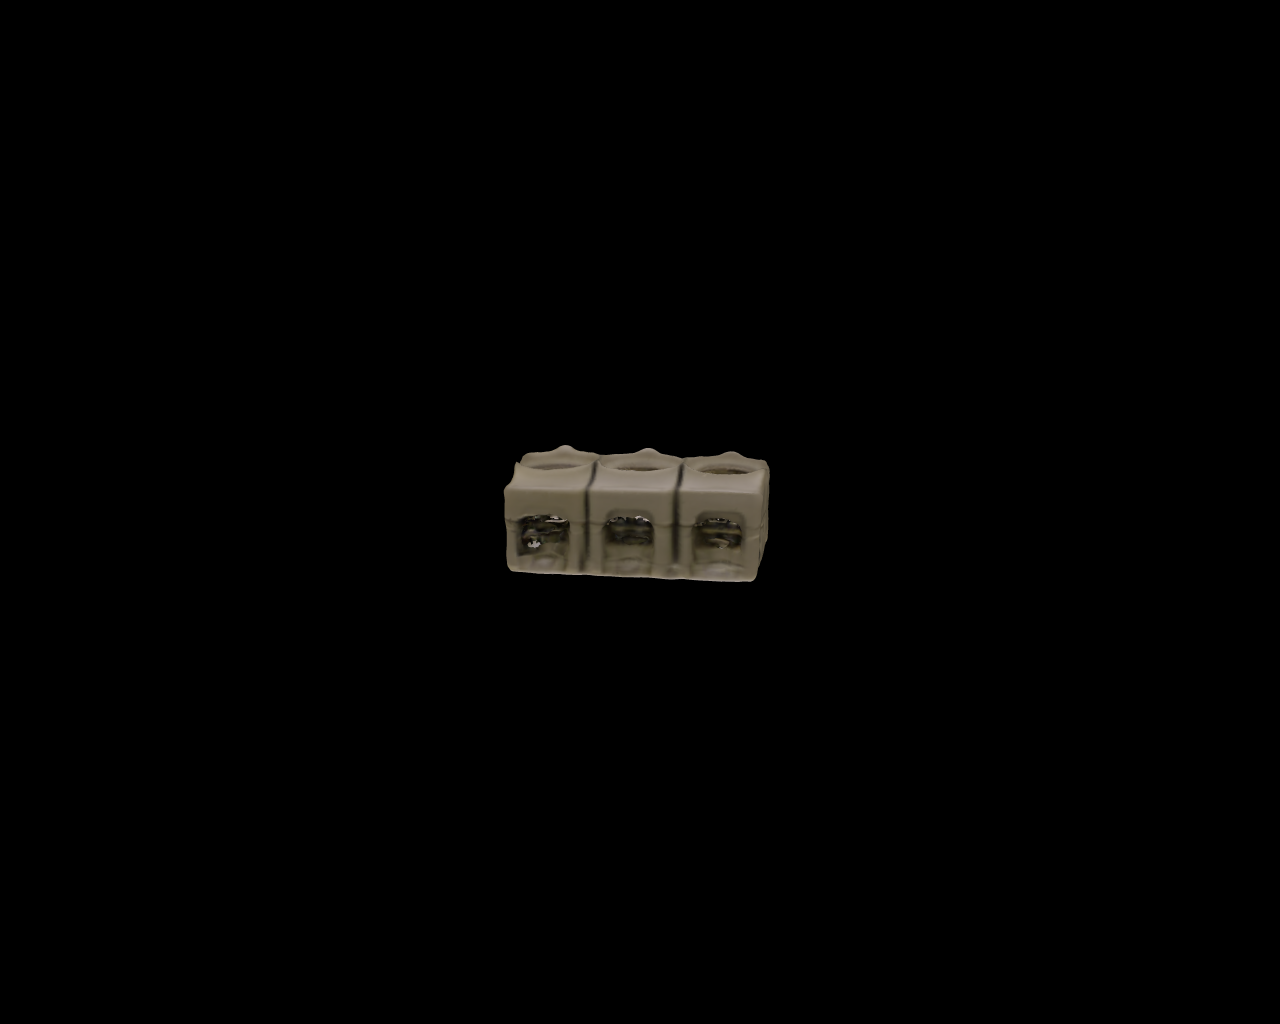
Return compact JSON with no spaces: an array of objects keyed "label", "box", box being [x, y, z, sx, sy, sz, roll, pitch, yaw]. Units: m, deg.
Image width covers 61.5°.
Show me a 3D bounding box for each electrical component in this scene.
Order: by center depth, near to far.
[{"label":"electrical component","box":[0.001,-0.003,0.650,0.150,0.061,0.089,3,16,9]}]
